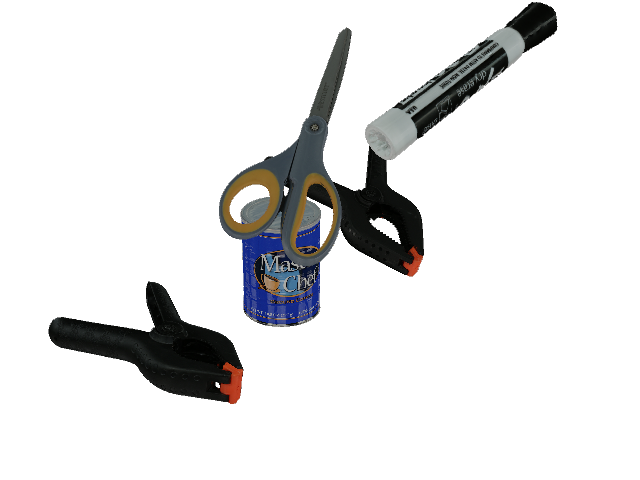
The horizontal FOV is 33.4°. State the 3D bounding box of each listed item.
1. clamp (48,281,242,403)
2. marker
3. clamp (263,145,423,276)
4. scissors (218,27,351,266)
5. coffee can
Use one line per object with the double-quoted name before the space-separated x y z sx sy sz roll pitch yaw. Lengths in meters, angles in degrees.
"clamp" -0.124 0.082 0.884 0.172 0.039 0.120 22 35 24
"marker" 0.069 -0.077 0.497 0.121 0.020 0.020 -39 18 -24
"clamp" 0.040 -0.042 1.194 0.164 0.210 0.036 -13 -37 -23
"scissors" -0.024 -0.074 0.782 0.096 0.201 0.016 0 -26 0
"coffee can" -0.051 0.026 1.383 0.103 0.140 0.103 0 26 0
